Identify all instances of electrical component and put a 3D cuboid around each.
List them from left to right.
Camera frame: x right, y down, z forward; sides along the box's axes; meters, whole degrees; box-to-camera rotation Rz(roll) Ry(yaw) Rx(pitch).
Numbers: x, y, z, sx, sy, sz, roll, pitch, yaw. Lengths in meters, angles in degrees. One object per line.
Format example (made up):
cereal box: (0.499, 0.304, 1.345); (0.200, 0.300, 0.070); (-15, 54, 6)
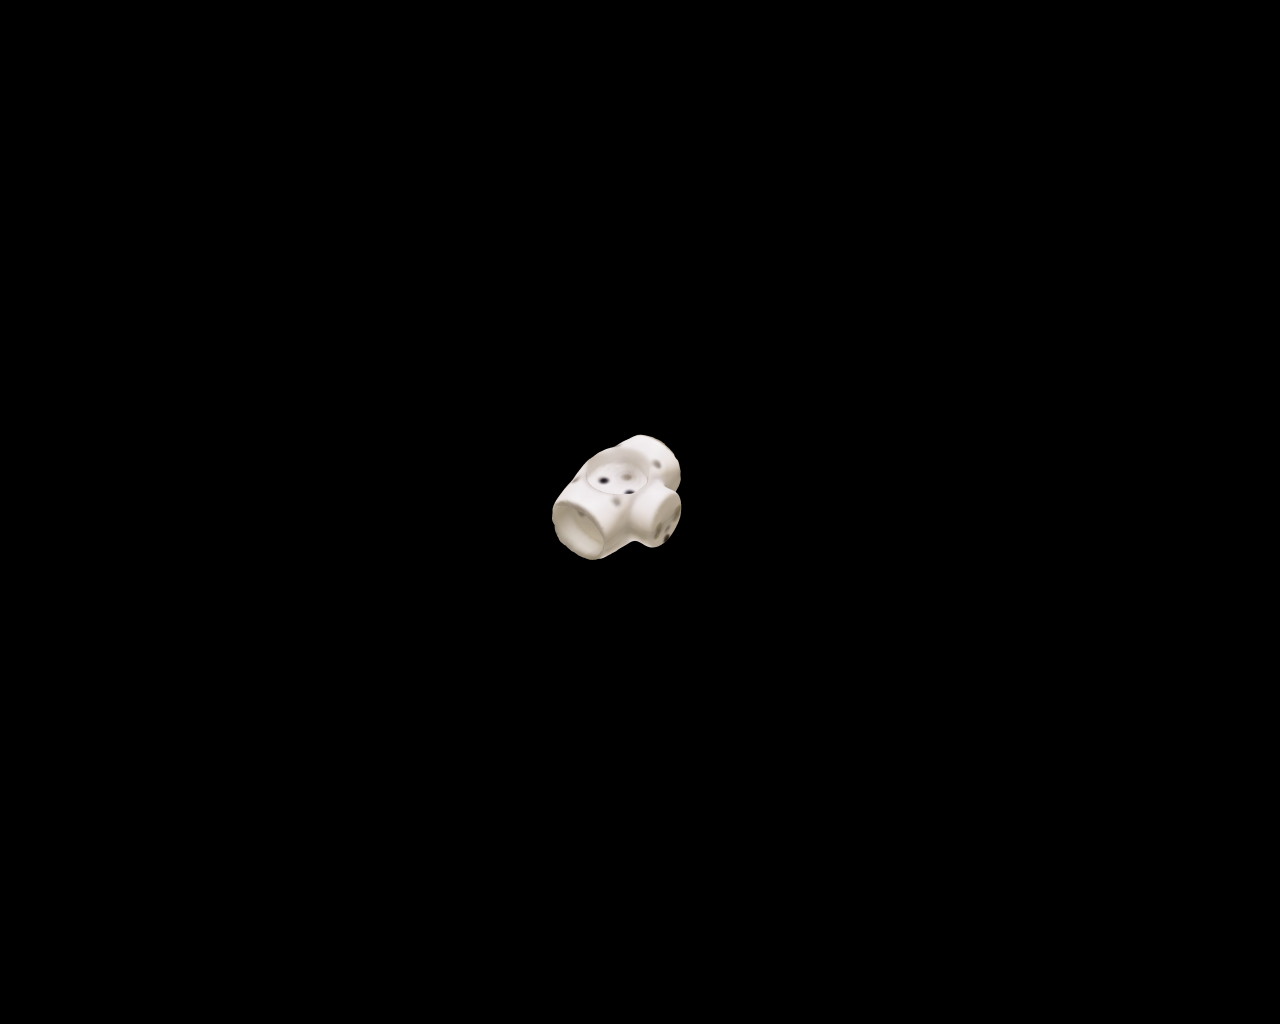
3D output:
electrical component: (0.001, -0.003, 0.650); (0.079, 0.044, 0.077); (27, 50, 26)
